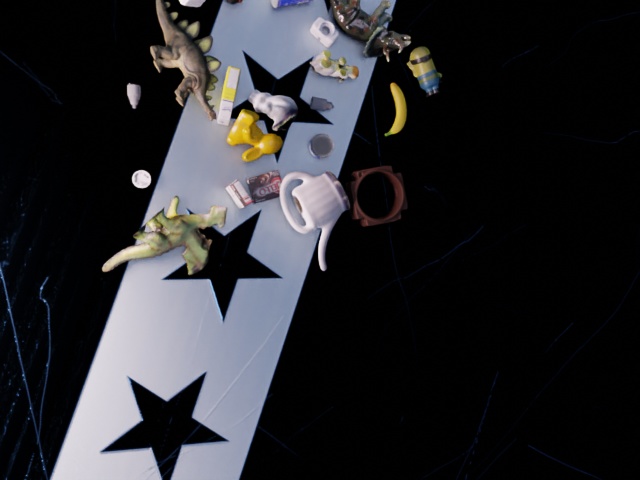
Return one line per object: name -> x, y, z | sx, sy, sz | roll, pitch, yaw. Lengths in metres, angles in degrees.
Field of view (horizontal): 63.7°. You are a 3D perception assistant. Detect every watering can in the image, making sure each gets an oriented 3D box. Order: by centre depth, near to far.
watering can -> 0.005, -0.089, 1.764 | 0.226, 0.104, 0.346 | -30, 97, -13

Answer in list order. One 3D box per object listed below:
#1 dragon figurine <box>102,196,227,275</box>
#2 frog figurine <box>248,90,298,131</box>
dragon figurine -> -0.466, 0.018, 1.659 | 0.411, 0.123, 0.240 | -45, 108, -1
frog figurine -> -0.155, -0.454, 1.728 | 0.160, 0.120, 0.139 | 52, 43, 1
